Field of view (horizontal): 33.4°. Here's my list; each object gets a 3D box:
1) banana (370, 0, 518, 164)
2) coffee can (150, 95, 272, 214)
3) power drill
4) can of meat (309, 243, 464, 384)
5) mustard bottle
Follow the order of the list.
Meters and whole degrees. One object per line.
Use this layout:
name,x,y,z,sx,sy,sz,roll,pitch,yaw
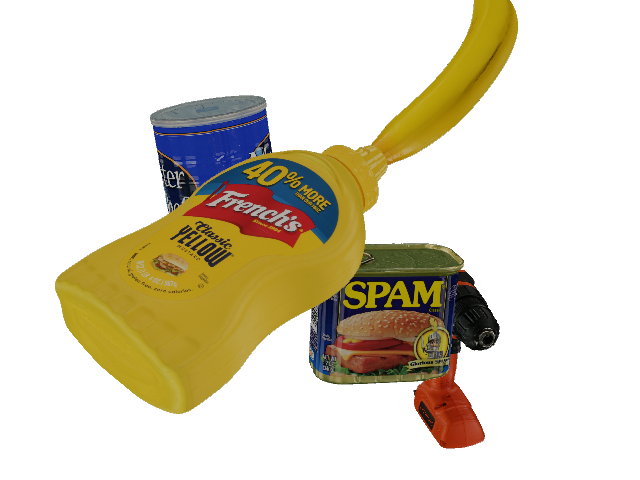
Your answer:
banana,0.107,-0.132,0.837,0.070,0.197,0.037,2,-38,49
coffee can,-0.090,-0.051,0.954,0.103,0.140,0.103,-7,16,2
power drill,0.143,0.124,1.141,0.057,0.188,0.184,-6,23,-11
can of meat,0.043,0.050,0.733,0.102,0.084,0.057,0,16,-13
mustard bottle,-0.034,0.003,0.554,0.096,0.058,0.191,30,52,33
